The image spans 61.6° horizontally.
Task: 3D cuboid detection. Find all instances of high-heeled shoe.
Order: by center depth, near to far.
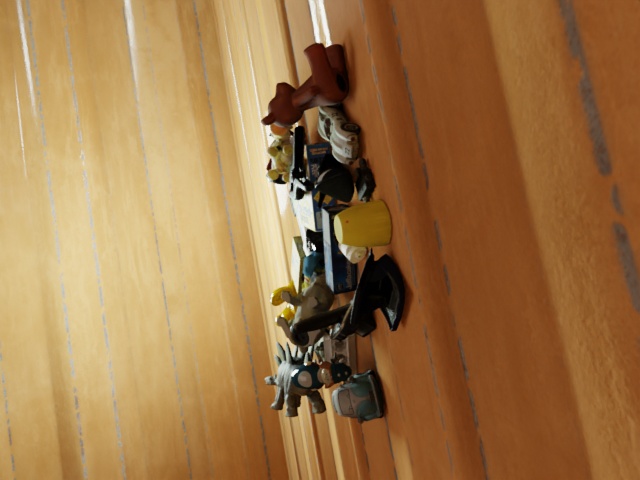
[{"bbox_3d":[0.037,-0.154,1.158,0.249,0.086,0.145,144,142,-70],"label":"high-heeled shoe"}]

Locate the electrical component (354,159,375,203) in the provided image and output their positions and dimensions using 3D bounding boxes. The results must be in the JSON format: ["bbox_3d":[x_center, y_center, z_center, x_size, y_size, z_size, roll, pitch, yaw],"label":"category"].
[{"bbox_3d":[0.090,-0.110,1.066,0.063,0.021,0.094,115,145,-65],"label":"electrical component"}]

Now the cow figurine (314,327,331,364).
[{"bbox_3d":[0.013,0.280,1.493,0.195,0.085,0.127,-125,21,-51],"label":"cow figurine"}]

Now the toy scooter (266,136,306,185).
[{"bbox_3d":[-0.086,-0.235,1.521,0.184,0.075,0.135,-35,-33,-61],"label":"toy scooter"}]

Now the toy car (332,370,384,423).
[{"bbox_3d":[0.079,0.363,1.240,0.161,0.103,0.109,133,128,-71],"label":"toy car"}]

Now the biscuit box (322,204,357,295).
[{"bbox_3d":[0.046,0.022,1.243,0.059,0.063,0.202,-132,35,-66],"label":"biscuit box"}]

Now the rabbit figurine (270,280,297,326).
[{"bbox_3d":[-0.080,0.198,1.742,0.122,0.162,0.173,-106,27,-82],"label":"rabbit figurine"}]

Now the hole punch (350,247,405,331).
[{"bbox_3d":[0.114,0.097,1.004,0.116,0.092,0.142,-71,-13,-45],"label":"hole punch"}]

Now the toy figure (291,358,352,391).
[{"bbox_3d":[0.004,0.308,1.221,0.155,0.058,0.064,-18,113,38],"label":"toy figure"}]

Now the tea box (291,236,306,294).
[{"bbox_3d":[-0.045,0.075,1.639,0.169,0.068,0.098,94,162,-45],"label":"tea box"}]

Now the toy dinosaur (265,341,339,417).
[{"bbox_3d":[-0.056,0.363,1.426,0.471,0.105,0.198,-22,75,60],"label":"toy dinosaur"}]

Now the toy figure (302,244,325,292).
[{"bbox_3d":[-0.003,0.100,1.463,0.082,0.089,0.180,-87,1,-76],"label":"toy figure"}]

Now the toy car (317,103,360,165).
[{"bbox_3d":[0.037,-0.230,1.136,0.202,0.056,0.073,-114,21,-50],"label":"toy car"}]

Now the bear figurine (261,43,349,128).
[{"bbox_3d":[-0.039,-0.316,1.124,0.196,0.120,0.131,-10,100,35],"label":"bear figurine"}]

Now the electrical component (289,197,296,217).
[{"bbox_3d":[-0.063,-0.112,1.643,0.119,0.048,0.075,115,145,-64],"label":"electrical component"}]

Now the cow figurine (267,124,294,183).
[{"bbox_3d":[-0.096,-0.240,1.372,0.098,0.068,0.167,-84,-2,-55],"label":"cow figurine"}]

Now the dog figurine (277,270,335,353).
[{"bbox_3d":[-0.006,0.173,1.343,0.190,0.121,0.172,-22,-52,-59],"label":"dog figurine"}]

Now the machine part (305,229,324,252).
[{"bbox_3d":[-0.003,-0.004,1.398,0.039,0.084,0.139,64,171,-18],"label":"machine part"}]

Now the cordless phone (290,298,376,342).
[{"bbox_3d":[0.019,0.188,1.199,0.146,0.184,0.089,117,138,-67],"label":"cordless phone"}]
